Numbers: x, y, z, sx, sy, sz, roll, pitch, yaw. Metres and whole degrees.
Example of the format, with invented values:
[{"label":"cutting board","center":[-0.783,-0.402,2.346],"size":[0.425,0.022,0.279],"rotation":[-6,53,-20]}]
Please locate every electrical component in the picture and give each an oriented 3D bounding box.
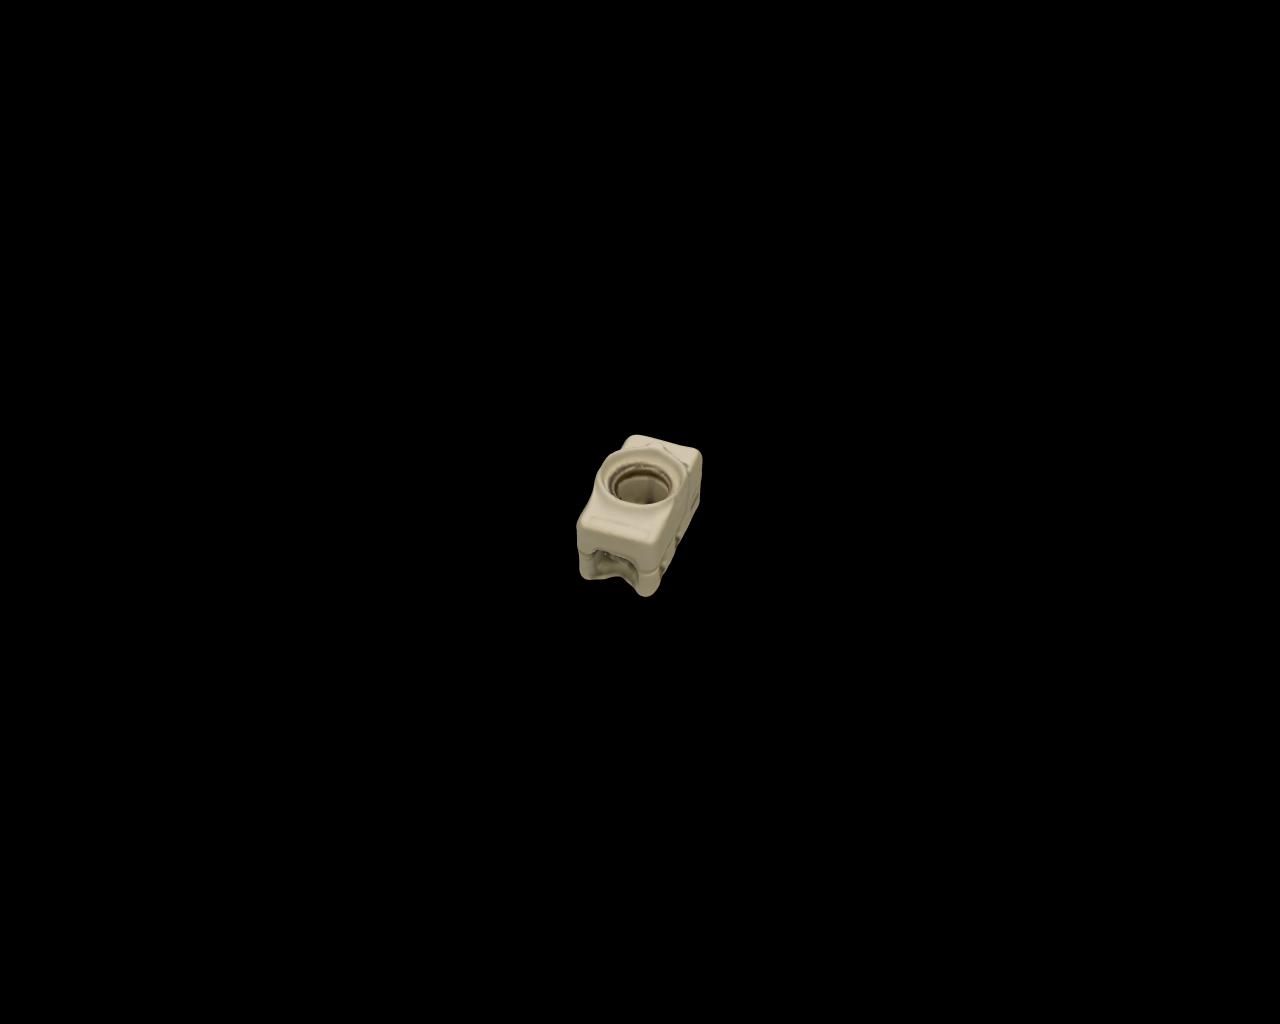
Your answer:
[{"label":"electrical component","center":[0.001,-0.003,0.650],"size":[0.050,0.055,0.090],"rotation":[15,47,15]}]
